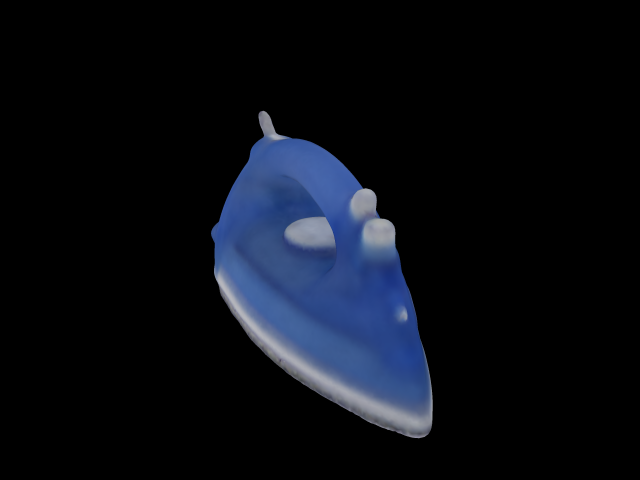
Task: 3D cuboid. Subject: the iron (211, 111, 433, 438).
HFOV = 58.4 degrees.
[{"bbox_3d":[0.004,0.001,0.400,0.119,0.141,0.257,-12,27,-25],"label":"iron"}]
